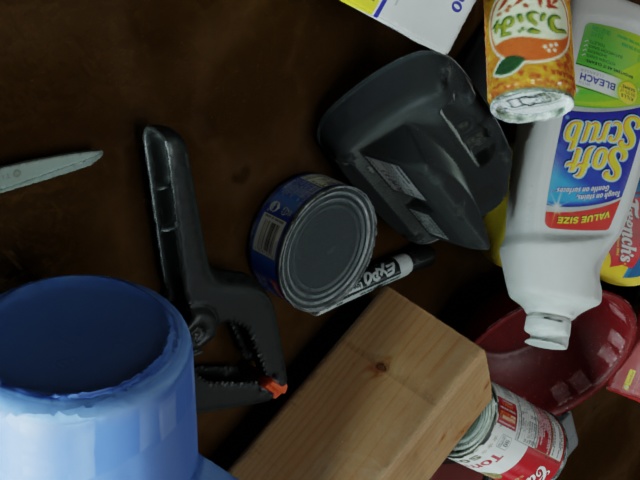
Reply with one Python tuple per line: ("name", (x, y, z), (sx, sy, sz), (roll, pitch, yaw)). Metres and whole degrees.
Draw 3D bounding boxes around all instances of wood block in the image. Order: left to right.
("wood block", (0.020, 0.147, 0.733), (0.206, 0.091, 0.090), (-48, 152, -16))

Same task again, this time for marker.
("marker", (0.039, 0.026, 0.756), (0.120, 0.020, 0.020), (-21, 124, -38))

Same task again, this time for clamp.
("clamp", (-0.079, 0.038, 0.625), (0.209, 0.036, 0.164), (33, 90, -47))

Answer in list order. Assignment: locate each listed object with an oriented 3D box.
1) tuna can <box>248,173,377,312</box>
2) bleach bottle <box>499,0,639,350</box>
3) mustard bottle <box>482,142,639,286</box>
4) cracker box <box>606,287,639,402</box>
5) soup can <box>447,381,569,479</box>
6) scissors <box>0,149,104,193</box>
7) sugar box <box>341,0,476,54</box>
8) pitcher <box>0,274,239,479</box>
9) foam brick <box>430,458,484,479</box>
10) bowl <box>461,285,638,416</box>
("tuna can", (-0.005, 0.001, 0.686), (0.085, 0.034, 0.086), (-23, 126, -37))
("bleach bottle", (0.185, -0.046, 0.755), (0.102, 0.068, 0.251), (16, 76, -17))
("mustard bottle", (0.227, -0.014, 0.829), (0.191, 0.058, 0.096), (9, 100, -13))
("cracker box", (0.328, 0.054, 0.973), (0.213, 0.072, 0.164), (-15, 125, -71))
("soup can", (0.137, 0.150, 0.828), (0.102, 0.069, 0.068), (30, 87, -39))
("scissors", (-0.195, 0.000, 0.503), (0.201, 0.016, 0.096), (-2, 113, -45))
("sugar box", (0.023, -0.178, 0.590), (0.175, 0.048, 0.093), (18, 104, -42))
("pitcher", (-0.109, 0.144, 0.547), (0.149, 0.145, 0.243), (-19, 130, -32))
("foam brick", (0.090, 0.189, 0.870), (0.078, 0.053, 0.051), (9, 104, -47))
("bowl", (0.172, 0.081, 0.868), (0.162, 0.055, 0.162), (-11, 134, -12))
